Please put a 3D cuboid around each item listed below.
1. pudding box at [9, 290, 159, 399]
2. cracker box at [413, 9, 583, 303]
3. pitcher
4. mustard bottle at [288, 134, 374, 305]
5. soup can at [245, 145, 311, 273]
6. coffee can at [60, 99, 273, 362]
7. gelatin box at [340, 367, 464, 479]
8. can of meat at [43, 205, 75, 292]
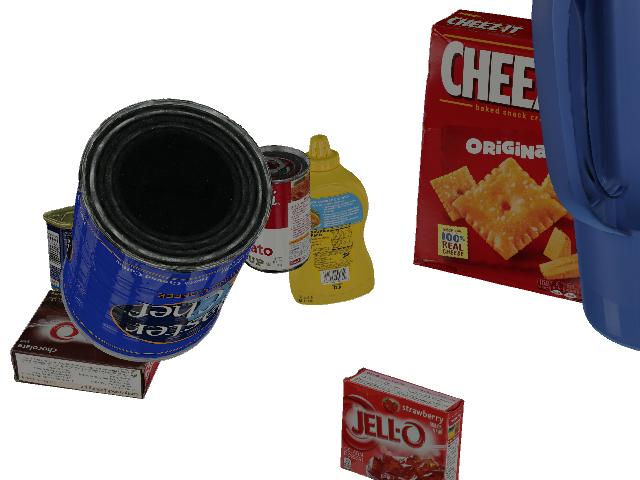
[{"bbox_3d":[-0.189,0.086,0.893,0.113,0.039,0.090,5,30,6],"label":"pudding box"},{"bbox_3d":[0.167,-0.067,0.873,0.164,0.214,0.072,14,28,24],"label":"cracker box"},{"bbox_3d":[0.183,-0.062,0.563,0.149,0.243,0.145,-6,22,5],"label":"pitcher"},{"bbox_3d":[0.006,-0.025,1.194,0.096,0.192,0.058,-9,25,-7],"label":"mustard bottle"},{"bbox_3d":[-0.043,-0.029,1.001,0.068,0.102,0.068,0,33,0],"label":"soup can"},{"bbox_3d":[-0.093,-0.001,0.615,0.102,0.103,0.140,0,-25,-18],"label":"coffee can"},{"bbox_3d":[0.057,0.140,0.772,0.089,0.073,0.030,14,21,33],"label":"gelatin box"},{"bbox_3d":[-0.244,0.007,1.148,0.058,0.084,0.101,19,26,41],"label":"can of meat"}]
